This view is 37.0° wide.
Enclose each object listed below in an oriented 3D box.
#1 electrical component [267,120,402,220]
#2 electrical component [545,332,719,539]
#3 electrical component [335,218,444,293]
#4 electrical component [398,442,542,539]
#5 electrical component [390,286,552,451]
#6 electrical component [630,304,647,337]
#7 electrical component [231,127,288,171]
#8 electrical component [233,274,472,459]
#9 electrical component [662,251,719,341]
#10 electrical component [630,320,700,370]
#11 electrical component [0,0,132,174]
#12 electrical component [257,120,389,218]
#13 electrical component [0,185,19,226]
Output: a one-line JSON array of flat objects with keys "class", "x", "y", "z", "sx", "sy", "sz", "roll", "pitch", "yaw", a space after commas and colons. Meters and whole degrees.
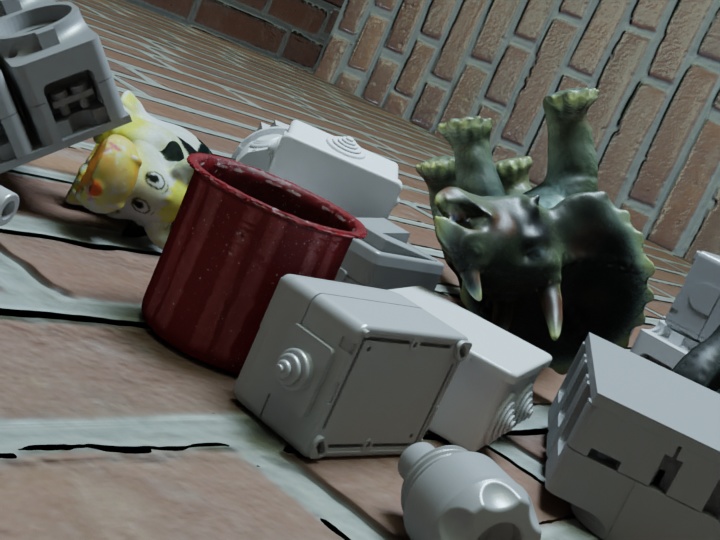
[{"class": "electrical component", "x": -0.027, "y": -0.048, "z": 0.758, "sx": 0.100, "sy": 0.099, "sz": 0.048, "roll": 23, "pitch": 24, "yaw": -8}, {"class": "electrical component", "x": 0.148, "y": 0.092, "z": 0.563, "sx": 0.089, "sy": 0.061, "sz": 0.150, "roll": 26, "pitch": 11, "yaw": 6}, {"class": "electrical component", "x": 0.000, "y": 0.000, "z": 0.683, "sx": 0.062, "sy": 0.061, "sz": 0.096, "roll": 32, "pitch": 13, "yaw": 33}, {"class": "electrical component", "x": 0.035, "y": 0.087, "z": 0.402, "sx": 0.043, "sy": 0.043, "sz": 0.062, "roll": 18, "pitch": 12, "yaw": -31}, {"class": "electrical component", "x": 0.045, "y": 0.051, "z": 0.573, "sx": 0.100, "sy": 0.048, "sz": 0.100, "roll": 28, "pitch": 12, "yaw": 19}, {"class": "electrical component", "x": 0.181, "y": 0.039, "z": 0.839, "sx": 0.043, "sy": 0.077, "sz": 0.079, "roll": 20, "pitch": 11, "yaw": -19}, {"class": "electrical component", "x": -0.061, "y": -0.065, "z": 0.810, "sx": 0.080, "sy": 0.080, "sz": 0.051, "roll": 22, "pitch": 16, "yaw": -9}, {"class": "electrical component", "x": -0.009, "y": 0.041, "z": 0.473, "sx": 0.061, "sy": 0.061, "sz": 0.096, "roll": 33, "pitch": 14, "yaw": 37}, {"class": "electrical component", "x": 0.289, "y": 0.028, "z": 0.836, "sx": 0.061, "sy": 0.061, "sz": 0.096, "roll": 31, "pitch": 13, "yaw": 32}, {"class": "electrical component", "x": 0.294, "y": 0.094, "z": 0.866, "sx": 0.105, "sy": 0.060, "sz": 0.186, "roll": 32, "pitch": 13, "yaw": 33}, {"class": "electrical component", "x": -0.222, "y": -0.122, "z": 0.645, "sx": 0.105, "sy": 0.060, "sz": 0.186, "roll": -25, "pitch": 33, "yaw": -18}, {"class": "electrical component", "x": -0.038, "y": -0.068, "z": 0.896, "sx": 0.121, "sy": 0.078, "sz": 0.063, "roll": 17, "pitch": 43, "yaw": -34}, {"class": "electrical component", "x": -0.195, "y": -0.042, "z": 0.519, "sx": 0.062, "sy": 0.043, "sz": 0.043, "roll": 27, "pitch": 11, "yaw": 9}]
